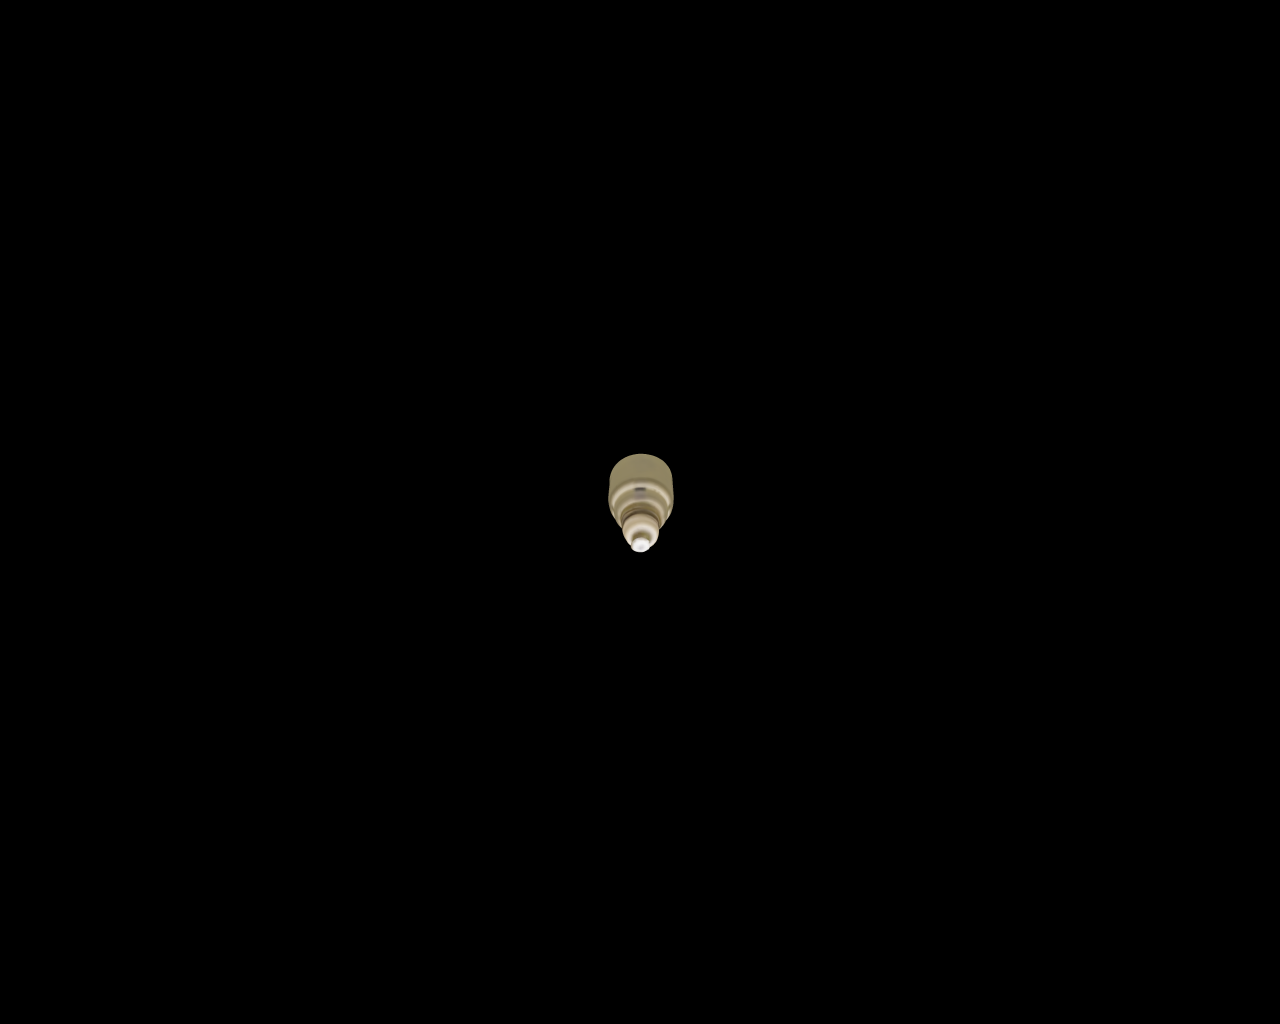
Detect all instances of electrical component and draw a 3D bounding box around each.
[{"bbox_3d":[0.001,-0.003,0.650,0.040,0.040,0.078,0,37,0],"label":"electrical component"}]
